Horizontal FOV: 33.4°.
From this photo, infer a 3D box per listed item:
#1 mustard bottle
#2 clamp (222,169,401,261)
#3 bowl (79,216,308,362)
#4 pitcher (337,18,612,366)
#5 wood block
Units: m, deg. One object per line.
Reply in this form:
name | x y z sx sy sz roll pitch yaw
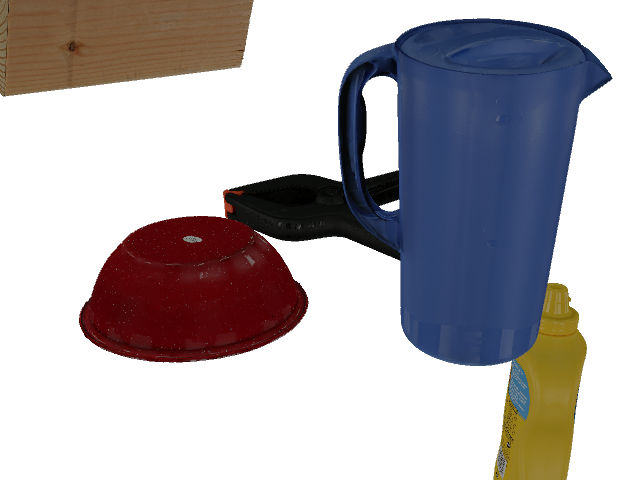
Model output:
mustard bottle | 0.177 0.126 0.857 0.058 0.192 0.096 3 19 2
clamp | 0.018 -0.034 0.977 0.210 0.036 0.164 6 31 14
bowl | -0.089 0.024 0.746 0.162 0.055 0.162 -2 22 0
pitcher | 0.106 -0.034 0.787 0.144 0.243 0.149 -21 34 -36
wood block | -0.165 -0.185 0.849 0.205 0.091 0.090 -13 45 -33
